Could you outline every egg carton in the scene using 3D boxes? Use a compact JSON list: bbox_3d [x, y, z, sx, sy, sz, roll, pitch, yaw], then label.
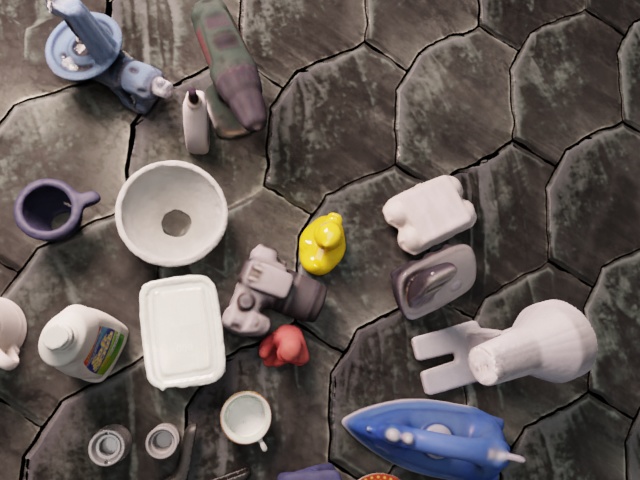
[{"bbox_3d":[0.186,-0.045,0.971,0.150,0.069,0.107,-26,84,-13],"label":"egg carton"}]

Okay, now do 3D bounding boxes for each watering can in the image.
[{"bbox_3d":[-0.483,0.114,0.762,0.173,0.194,0.101,17,76,-5],"label":"watering can"}]

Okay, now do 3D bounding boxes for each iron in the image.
[{"bbox_3d":[0.169,0.303,0.862,0.258,0.141,0.119,11,77,-7],"label":"iron"}]

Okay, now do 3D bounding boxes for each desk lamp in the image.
[{"bbox_3d":[0.274,0.173,0.868,0.203,0.213,0.118,-14,81,-12],"label":"desk lamp"}]

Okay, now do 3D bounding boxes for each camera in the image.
[{"bbox_3d":[-0.065,0.092,0.885,0.137,0.100,0.143,22,76,-4],"label":"camera"}]

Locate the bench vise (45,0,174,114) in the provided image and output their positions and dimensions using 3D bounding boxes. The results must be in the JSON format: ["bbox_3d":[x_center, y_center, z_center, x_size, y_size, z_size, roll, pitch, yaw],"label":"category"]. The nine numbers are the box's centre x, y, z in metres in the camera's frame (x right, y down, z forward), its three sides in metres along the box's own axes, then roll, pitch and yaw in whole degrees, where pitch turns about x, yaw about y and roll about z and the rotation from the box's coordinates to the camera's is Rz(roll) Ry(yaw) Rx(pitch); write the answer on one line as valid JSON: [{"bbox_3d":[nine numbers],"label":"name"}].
[{"bbox_3d":[-0.320,-0.293,0.858,0.207,0.219,0.121,9,77,-7],"label":"bench vise"}]

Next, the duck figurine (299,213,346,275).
[{"bbox_3d":[0.008,0.003,0.923,0.077,0.086,0.105,22,76,-4],"label":"duck figurine"}]

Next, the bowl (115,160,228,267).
[{"bbox_3d":[-0.229,-0.035,0.897,0.167,0.074,0.167,2,79,-9],"label":"bowl"}]

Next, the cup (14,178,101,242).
[{"bbox_3d":[-0.383,-0.041,0.861,0.118,0.095,0.092,-20,83,-13],"label":"cup"}]

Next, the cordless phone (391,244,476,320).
[{"bbox_3d":[0.195,0.056,0.893,0.148,0.185,0.094,-28,84,-13],"label":"cordless phone"}]

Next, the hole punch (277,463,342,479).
[{"bbox_3d":[-0.012,0.394,0.839,0.101,0.091,0.109,-8,80,-11],"label":"hole punch"}]

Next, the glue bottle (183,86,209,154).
[{"bbox_3d":[-0.192,-0.195,0.884,0.037,0.173,0.078,0,79,-9],"label":"glue bottle"}]

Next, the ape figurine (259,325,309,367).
[{"bbox_3d":[-0.050,0.167,0.878,0.078,0.092,0.076,31,76,-2],"label":"ape figurine"}]

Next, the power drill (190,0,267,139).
[{"bbox_3d":[-0.136,-0.239,0.884,0.076,0.208,0.229,-20,83,-12],"label":"power drill"}]
